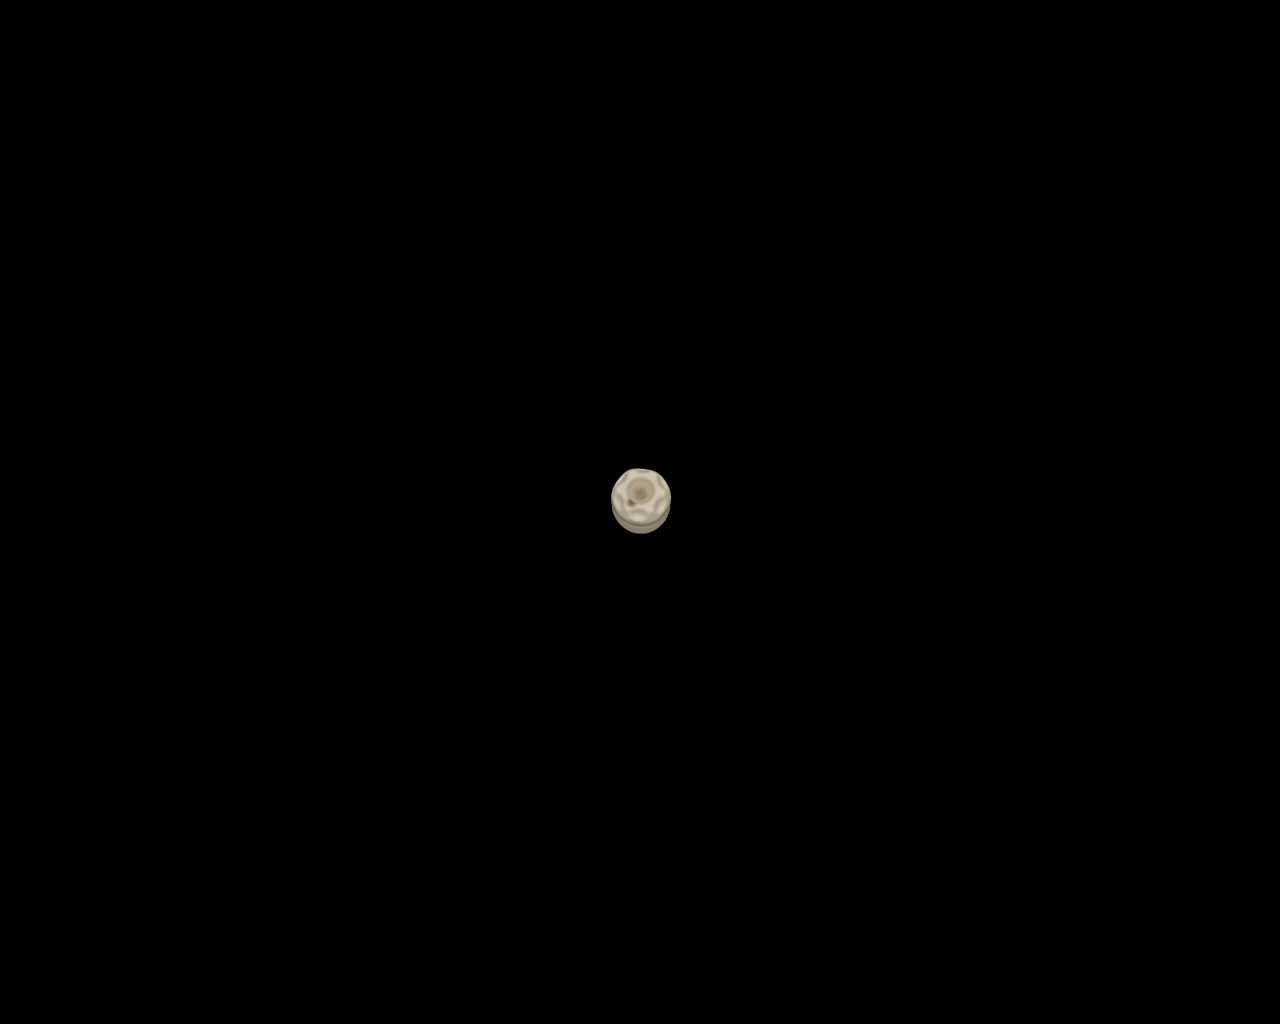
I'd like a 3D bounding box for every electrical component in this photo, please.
[{"bbox_3d":[0.001,-0.003,0.650,0.035,0.035,0.061,0,-19,0],"label":"electrical component"}]
